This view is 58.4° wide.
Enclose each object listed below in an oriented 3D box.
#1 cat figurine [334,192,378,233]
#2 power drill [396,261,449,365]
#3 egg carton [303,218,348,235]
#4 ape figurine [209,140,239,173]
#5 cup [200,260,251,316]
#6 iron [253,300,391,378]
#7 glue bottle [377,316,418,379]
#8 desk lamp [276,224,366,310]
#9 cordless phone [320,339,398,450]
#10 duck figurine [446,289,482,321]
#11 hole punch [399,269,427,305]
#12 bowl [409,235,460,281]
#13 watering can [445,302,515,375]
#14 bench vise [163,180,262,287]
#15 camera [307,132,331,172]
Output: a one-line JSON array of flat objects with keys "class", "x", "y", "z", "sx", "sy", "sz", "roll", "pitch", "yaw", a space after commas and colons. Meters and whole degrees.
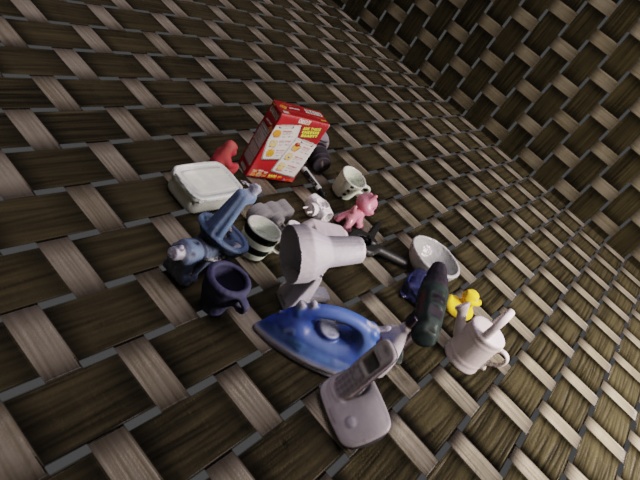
[{"class": "cat figurine", "x": 0.115, "y": -0.090, "z": 1.624, "sx": 0.067, "sy": 0.117, "sz": 0.128, "roll": 45, "pitch": 33, "yaw": 15}, {"class": "power drill", "x": 0.212, "y": 0.174, "z": 1.288, "sx": 0.076, "sy": 0.208, "sz": 0.229, "roll": 31, "pitch": 32, "yaw": -9}, {"class": "egg carton", "x": 0.013, "y": 0.005, "z": 1.448, "sx": 0.151, "sy": 0.069, "sz": 0.107, "roll": 12, "pitch": 39, "yaw": -34}, {"class": "ape figurine", "x": -0.240, "y": -0.215, "z": 1.468, "sx": 0.076, "sy": 0.092, "sz": 0.077, "roll": -2, "pitch": 48, "yaw": -45}, {"class": "cup", "x": -0.183, "y": 0.111, "z": 1.096, "sx": 0.092, "sy": 0.095, "sz": 0.117, "roll": -9, "pitch": 53, "yaw": -49}, {"class": "iron", "x": 0.010, "y": 0.179, "z": 1.150, "sx": 0.259, "sy": 0.141, "sz": 0.118, "roll": 24, "pitch": 34, "yaw": -19}, {"class": "glue bottle", "x": 0.151, "y": 0.215, "z": 1.209, "sx": 0.037, "sy": 0.173, "sz": 0.078, "roll": 12, "pitch": 39, "yaw": -34}, {"class": "desk lamp", "x": -0.011, "y": 0.065, "z": 1.210, "sx": 0.204, "sy": 0.213, "sz": 0.117, "roll": 10, "pitch": 40, "yaw": -36}, {"class": "cordless phone", "x": 0.091, "y": 0.282, "z": 1.052, "sx": 0.094, "sy": 0.185, "sz": 0.147, "roll": 6, "pitch": 42, "yaw": -39}, {"class": "duck figurine", "x": 0.400, "y": 0.170, "z": 1.591, "sx": 0.105, "sy": 0.086, "sz": 0.077, "roll": 24, "pitch": 34, "yaw": -19}, {"class": "hole punch", "x": 0.278, "y": 0.123, "z": 1.529, "sx": 0.101, "sy": 0.091, "sz": 0.109, "roll": 37, "pitch": 32, "yaw": 2}, {"class": "bowl", "x": 0.316, "y": 0.069, "z": 1.652, "sx": 0.168, "sy": 0.074, "sz": 0.167, "roll": 25, "pitch": 33, "yaw": -18}, {"class": "watering can", "x": 0.398, "y": 0.230, "z": 1.407, "sx": 0.173, "sy": 0.194, "sz": 0.101, "roll": 35, "pitch": 32, "yaw": -2}, {"class": "bench vise", "x": -0.196, "y": -0.009, "z": 1.121, "sx": 0.121, "sy": 0.219, "sz": 0.207, "roll": 35, "pitch": 32, "yaw": -2}, {"class": "camera", "x": -0.023, "y": -0.283, "z": 1.758, "sx": 0.144, "sy": 0.100, "sz": 0.136, "roll": 11, "pitch": 40, "yaw": -35}]
